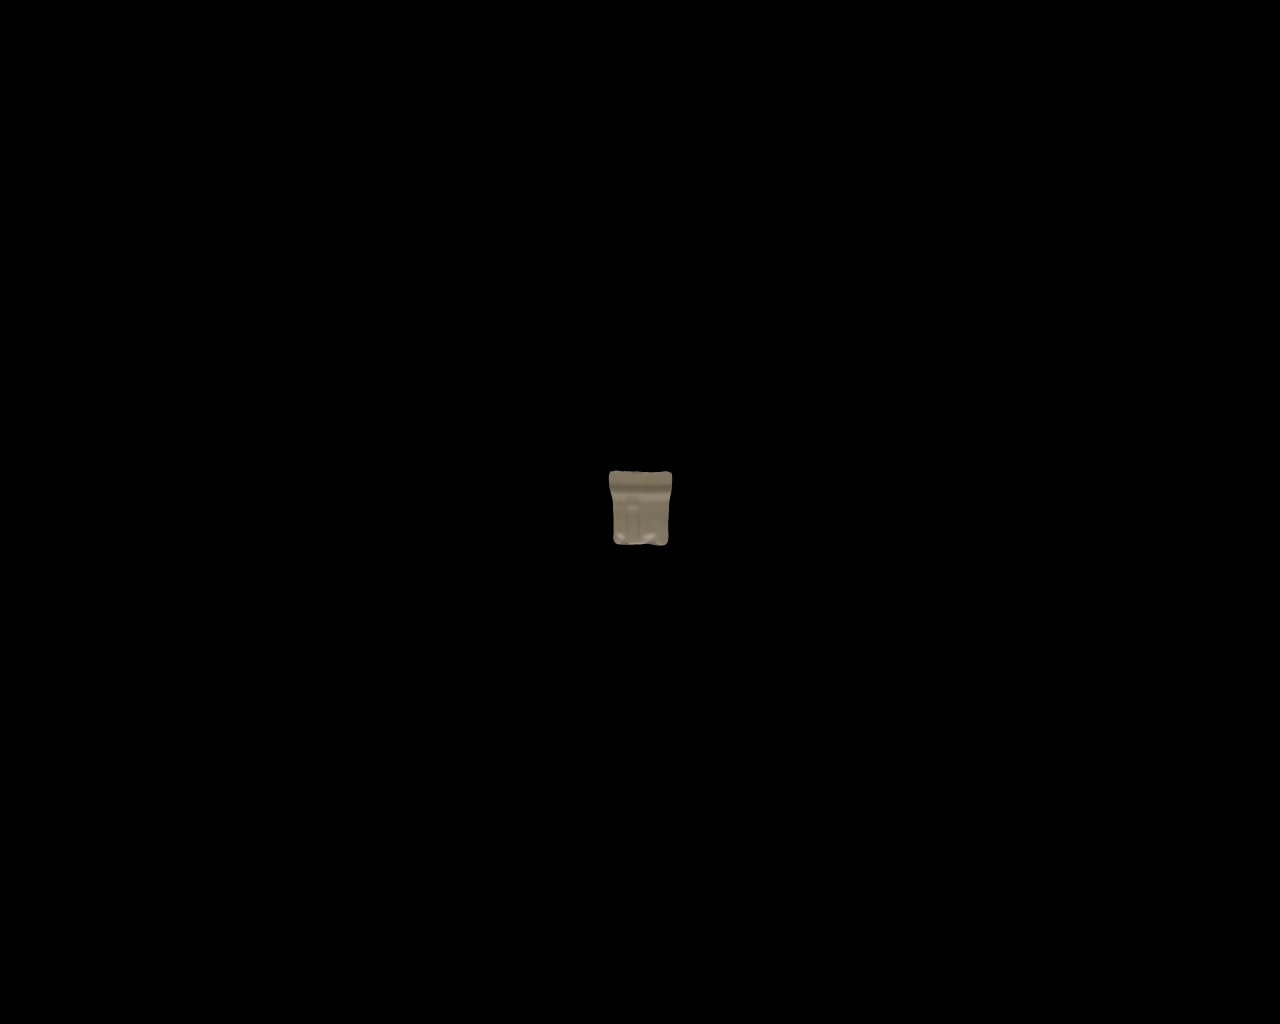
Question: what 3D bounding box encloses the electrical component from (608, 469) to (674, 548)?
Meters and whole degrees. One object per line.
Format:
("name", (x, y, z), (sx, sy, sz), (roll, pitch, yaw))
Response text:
("electrical component", (0.001, -0.003, 0.650), (0.040, 0.046, 0.040), (0, 4, 0))
